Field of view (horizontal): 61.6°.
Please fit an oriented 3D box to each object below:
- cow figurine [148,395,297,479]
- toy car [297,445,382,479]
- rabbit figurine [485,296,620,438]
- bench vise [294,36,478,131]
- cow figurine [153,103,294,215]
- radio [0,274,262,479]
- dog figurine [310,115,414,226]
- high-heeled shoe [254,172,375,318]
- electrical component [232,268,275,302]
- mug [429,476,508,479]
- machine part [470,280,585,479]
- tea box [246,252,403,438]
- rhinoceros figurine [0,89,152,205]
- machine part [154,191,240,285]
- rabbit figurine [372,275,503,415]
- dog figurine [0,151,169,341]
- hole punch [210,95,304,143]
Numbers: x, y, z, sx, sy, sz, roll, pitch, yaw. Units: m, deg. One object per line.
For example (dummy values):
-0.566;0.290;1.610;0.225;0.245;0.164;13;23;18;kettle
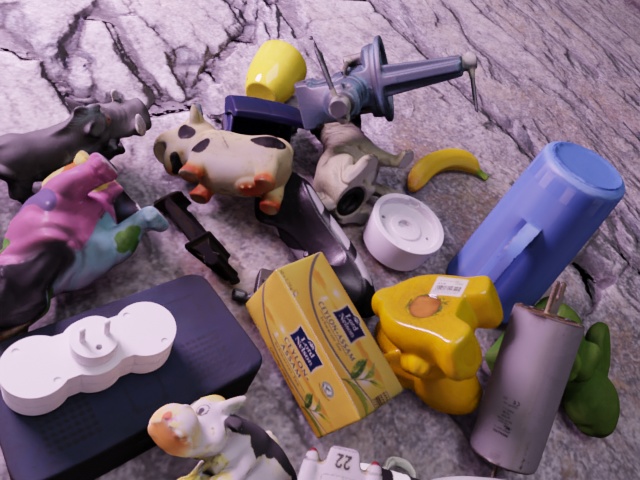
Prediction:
-0.074;0.186;0.466;0.098;0.068;0.167;-54;127;-49;cow figurine
0.003;0.273;0.436;0.074;0.056;0.201;10;78;7;toy car
0.321;0.171;0.704;0.170;0.121;0.159;54;42;-2;rabbit figurine
0.092;-0.218;0.735;0.241;0.128;0.223;-7;14;15;bench vise
-0.128;-0.110;0.698;0.195;0.085;0.127;9;53;15;cow figurine
-0.183;0.128;0.509;0.229;0.073;0.131;-21;63;-38;radio
0.020;-0.122;0.809;0.172;0.121;0.191;-16;47;-37;dog figurine
-0.001;-0.002;0.717;0.145;0.086;0.249;39;17;-38;high-heeled shoe
-0.059;0.064;0.654;0.094;0.021;0.063;15;48;-13;electrical component
0.152;0.288;0.535;0.107;0.080;0.109;14;55;0;mug
0.226;0.160;0.590;0.079;0.243;0.079;18;4;-1;machine part
0.000;0.112;0.573;0.068;0.098;0.170;-20;71;-36;tea box
-0.293;-0.116;0.635;0.190;0.112;0.073;-30;67;-31;rhinoceros figurine
-0.148;-0.007;0.644;0.039;0.084;0.139;-43;61;0;machine part
0.125;0.134;0.607;0.163;0.173;0.122;-5;36;30;rabbit figurine
-0.278;0.015;0.538;0.219;0.192;0.108;-46;118;-19;dog figurine
-0.087;-0.175;0.798;0.142;0.092;0.116;4;48;-18;hole punch
